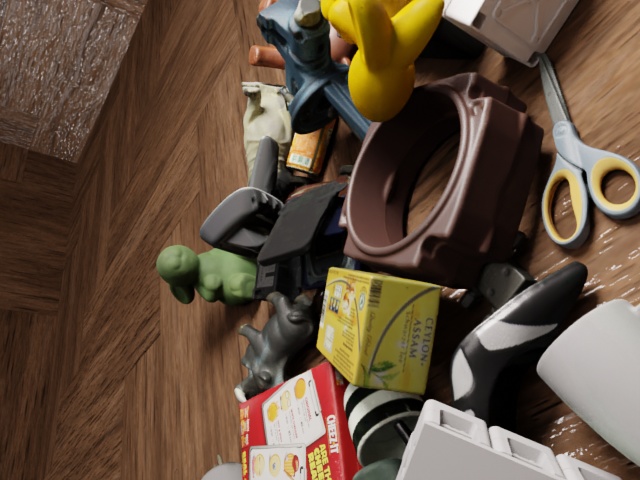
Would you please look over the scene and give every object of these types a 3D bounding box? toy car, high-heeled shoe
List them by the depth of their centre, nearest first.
[{"bbox_3d":[0.166,0.147,0.437,0.248,0.086,0.145,-51,61,17],"label":"high-heeled shoe"},{"bbox_3d":[-0.003,-0.057,0.783,0.202,0.053,0.089,2,82,55],"label":"toy car"}]

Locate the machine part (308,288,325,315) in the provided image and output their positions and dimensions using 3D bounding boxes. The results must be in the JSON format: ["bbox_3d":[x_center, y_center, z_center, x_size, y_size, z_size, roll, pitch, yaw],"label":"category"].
[{"bbox_3d":[0.037,0.096,0.672,0.139,0.039,0.084,23,105,55],"label":"machine part"}]

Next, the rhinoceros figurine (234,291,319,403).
[{"bbox_3d":[-0.063,0.160,0.771,0.190,0.073,0.112,-55,48,24],"label":"rhinoceros figurine"}]

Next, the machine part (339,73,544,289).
[{"bbox_3d":[0.112,-0.059,0.556,0.201,0.087,0.201,9,81,62],"label":"machine part"}]

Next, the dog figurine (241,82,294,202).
[{"bbox_3d":[-0.085,-0.167,0.925,0.172,0.121,0.190,-65,-15,-67],"label":"dog figurine"}]

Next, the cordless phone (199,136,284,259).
[{"bbox_3d":[-0.093,-0.069,0.760,0.089,0.146,0.184,4,82,20],"label":"cordless phone"}]

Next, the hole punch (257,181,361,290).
[{"bbox_3d":[-0.001,-0.002,0.680,0.142,0.092,0.116,-20,40,51],"label":"hole punch"}]

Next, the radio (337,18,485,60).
[{"bbox_3d":[0.122,-0.303,0.674,0.230,0.073,0.131,33,106,55],"label":"radio"}]

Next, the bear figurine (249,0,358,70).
[{"bbox_3d":[-0.020,-0.314,0.849,0.196,0.132,0.120,43,121,61],"label":"bear figurine"}]

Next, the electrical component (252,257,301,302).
[{"bbox_3d":[-0.053,0.058,0.814,0.119,0.047,0.075,-7,72,57],"label":"electrical component"}]

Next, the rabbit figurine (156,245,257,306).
[{"bbox_3d":[-0.203,0.048,0.929,0.159,0.170,0.121,-24,57,49],"label":"rabbit figurine"}]

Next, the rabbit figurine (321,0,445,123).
[{"bbox_3d":[0.068,-0.206,0.532,0.162,0.122,0.173,-135,46,-80],"label":"rabbit figurine"}]

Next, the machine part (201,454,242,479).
[{"bbox_3d":[-0.111,0.394,0.732,0.079,0.079,0.243,-63,33,17],"label":"machine part"}]

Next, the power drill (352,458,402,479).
[{"bbox_3d":[0.060,0.281,0.407,0.086,0.207,0.232,-38,49,23],"label":"power drill"}]

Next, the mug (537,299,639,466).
[{"bbox_3d":[0.224,0.097,0.361,0.109,0.080,0.107,-51,51,22],"label":"mug"}]

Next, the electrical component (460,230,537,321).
[{"bbox_3d":[0.171,0.038,0.507,0.094,0.021,0.063,-60,36,20],"label":"electrical component"}]

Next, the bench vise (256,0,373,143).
[{"bbox_3d":[0.020,-0.192,0.688,0.240,0.129,0.223,53,157,11],"label":"bench vise"}]

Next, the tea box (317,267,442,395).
[{"bbox_3d":[0.050,0.080,0.528,0.170,0.068,0.098,-173,92,-78],"label":"tea box"}]
